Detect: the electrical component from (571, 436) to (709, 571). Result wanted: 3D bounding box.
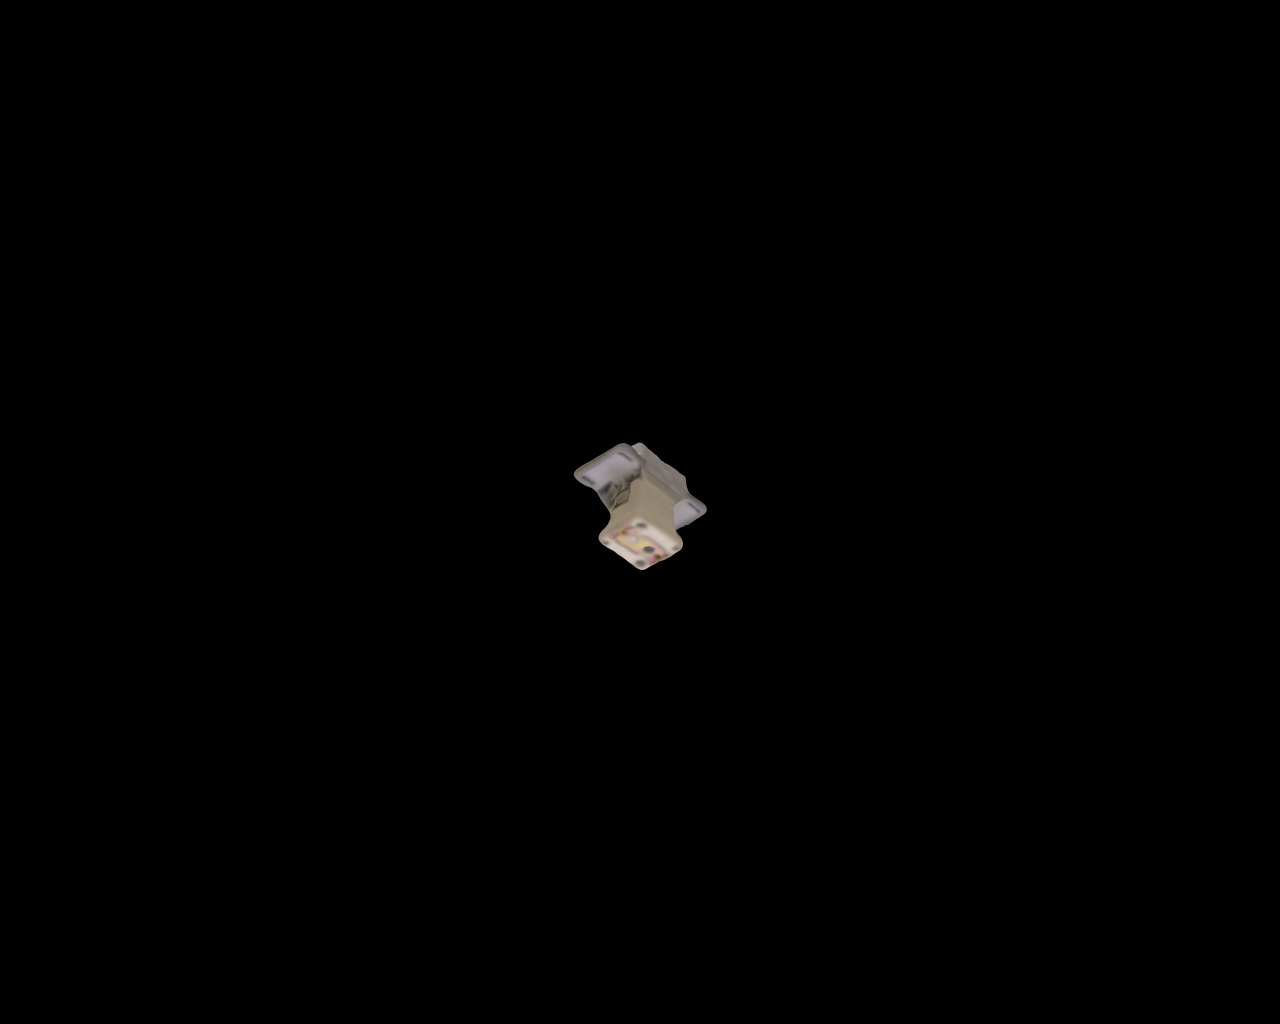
[{"bbox_3d":[0.001,-0.003,0.650,0.042,0.064,0.081,-30,-49,31],"label":"electrical component"}]
